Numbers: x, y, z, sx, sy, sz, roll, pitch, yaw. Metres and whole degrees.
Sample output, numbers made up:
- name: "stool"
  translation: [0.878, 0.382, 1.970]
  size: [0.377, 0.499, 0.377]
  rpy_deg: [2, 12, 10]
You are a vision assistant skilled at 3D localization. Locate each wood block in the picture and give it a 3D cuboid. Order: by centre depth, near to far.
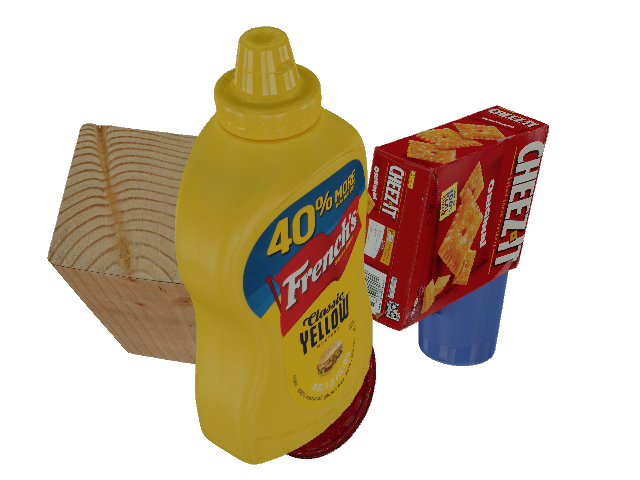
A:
- name: "wood block"
  translation: [-0.099, 0.013, 0.700]
  size: [0.090, 0.091, 0.206]
  rpy_deg: [8, -19, 5]

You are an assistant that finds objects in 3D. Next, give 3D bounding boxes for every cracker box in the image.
- name: "cracker box"
  translation: [0.126, -0.025, 1.014]
  size: [0.072, 0.164, 0.213]
  rpy_deg: [26, 31, 32]

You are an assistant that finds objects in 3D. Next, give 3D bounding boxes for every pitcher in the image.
- name: "pitcher"
  translation: [0.186, 0.046, 1.449]
  size: [0.149, 0.243, 0.145]
  rpy_deg: [4, 21, 5]

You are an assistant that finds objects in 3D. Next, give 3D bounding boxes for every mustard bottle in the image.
- name: "mustard bottle"
  translation: [-0.018, 0.000, 0.450]
  size: [0.058, 0.192, 0.096]
  rpy_deg: [26, 46, 32]

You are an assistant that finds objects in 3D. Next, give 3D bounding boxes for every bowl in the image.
- name: "bowl"
  translation: [-0.024, 0.137, 1.078]
  size: [0.162, 0.162, 0.055]
  rpy_deg: [0, -16, 40]
